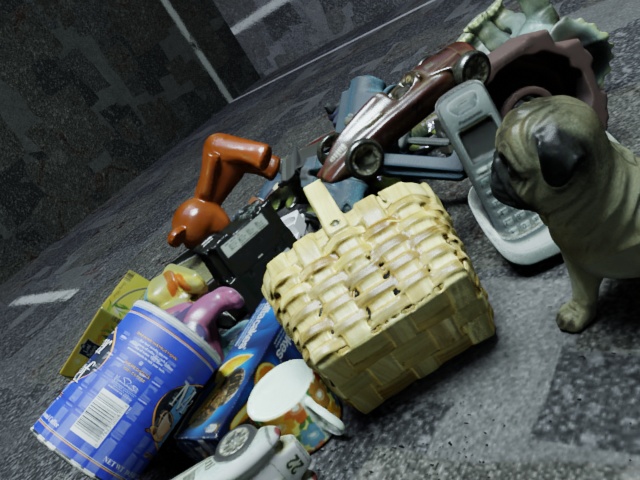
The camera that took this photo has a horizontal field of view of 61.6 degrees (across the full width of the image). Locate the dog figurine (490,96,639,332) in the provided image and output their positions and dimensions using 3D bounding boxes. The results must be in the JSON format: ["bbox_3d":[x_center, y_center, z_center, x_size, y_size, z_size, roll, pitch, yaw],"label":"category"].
[{"bbox_3d":[0.215,-0.043,0.392,0.121,0.190,0.172,-9,31,44],"label":"dog figurine"}]

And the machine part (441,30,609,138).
[{"bbox_3d":[0.227,-0.138,0.599,0.179,0.179,0.056,-32,19,3],"label":"machine part"}]

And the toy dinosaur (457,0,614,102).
[{"bbox_3d":[0.314,-0.280,0.810,0.131,0.192,0.405,-42,3,22],"label":"toy dinosaur"}]

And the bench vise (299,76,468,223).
[{"bbox_3d":[0.094,-0.106,0.698,0.241,0.128,0.223,8,74,29],"label":"bench vise"}]

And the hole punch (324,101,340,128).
[{"bbox_3d":[0.093,-0.219,0.997,0.116,0.142,0.092,-39,46,19],"label":"hole punch"}]

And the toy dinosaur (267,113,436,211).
[{"bbox_3d":[0.075,-0.130,0.877,0.471,0.105,0.199,-33,31,7],"label":"toy dinosaur"}]

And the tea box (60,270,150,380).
[{"bbox_3d":[-0.310,0.139,0.805,0.169,0.068,0.098,-47,15,30],"label":"tea box"}]

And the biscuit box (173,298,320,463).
[{"bbox_3d":[-0.064,0.139,0.560,0.059,0.062,0.203,-16,29,34],"label":"biscuit box"}]

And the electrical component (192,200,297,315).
[{"bbox_3d":[-0.082,0.031,0.707,0.115,0.134,0.058,-40,23,-22],"label":"electrical component"}]

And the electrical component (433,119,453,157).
[{"bbox_3d":[0.199,-0.154,0.762,0.078,0.102,0.045,-27,17,-11],"label":"electrical component"}]

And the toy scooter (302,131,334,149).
[{"bbox_3d":[0.012,-0.164,1.057,0.135,0.075,0.184,-28,19,9],"label":"toy scooter"}]

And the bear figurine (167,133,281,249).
[{"bbox_3d":[-0.157,-0.067,0.861,0.120,0.132,0.195,52,-126,-81],"label":"bear figurine"}]

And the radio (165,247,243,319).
[{"bbox_3d":[-0.154,0.044,0.853,0.131,0.073,0.230,-40,24,-17],"label":"radio"}]

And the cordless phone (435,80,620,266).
[{"bbox_3d":[0.197,-0.081,0.500,0.147,0.184,0.089,-30,18,9],"label":"cordless phone"}]

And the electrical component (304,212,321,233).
[{"bbox_3d":[-0.002,-0.002,0.760,0.021,0.094,0.063,2,72,21],"label":"electrical component"}]

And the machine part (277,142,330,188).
[{"bbox_3d":[-0.006,-0.132,0.824,0.139,0.039,0.084,-27,27,20],"label":"machine part"}]

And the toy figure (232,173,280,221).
[{"bbox_3d":[-0.107,-0.074,1.051,0.058,0.064,0.154,35,70,25],"label":"toy figure"}]

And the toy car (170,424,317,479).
[{"bbox_3d":[-0.097,0.219,0.429,0.202,0.073,0.056,-32,19,5],"label":"toy car"}]

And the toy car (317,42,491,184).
[{"bbox_3d":[0.076,-0.128,0.532,0.202,0.053,0.089,-38,28,-6],"label":"toy car"}]

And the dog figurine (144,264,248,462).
[{"bbox_3d":[-0.176,0.147,0.619,0.192,0.108,0.219,18,55,31],"label":"dog figurine"}]
